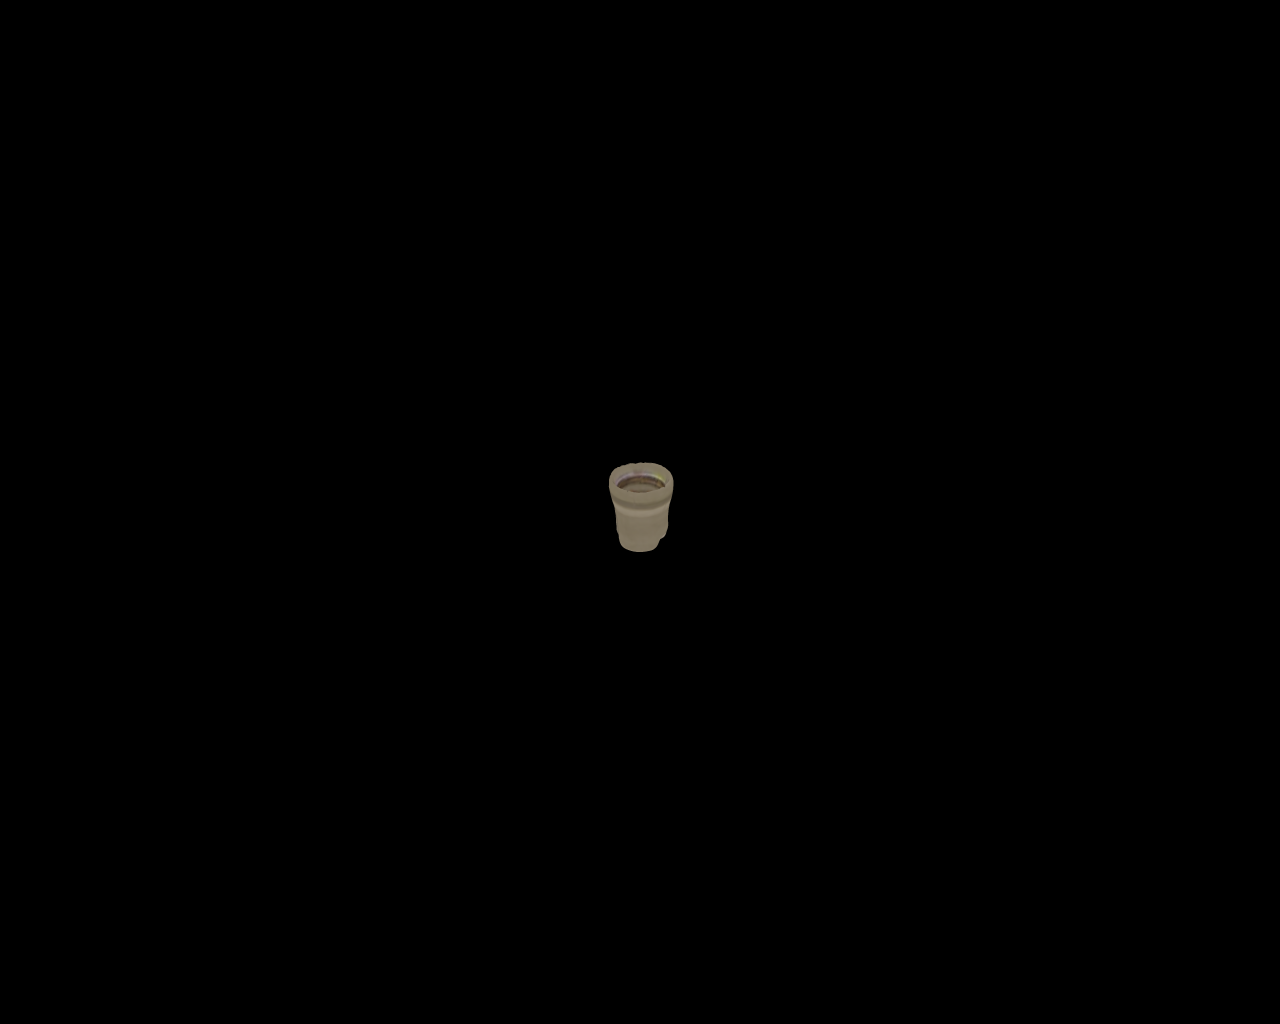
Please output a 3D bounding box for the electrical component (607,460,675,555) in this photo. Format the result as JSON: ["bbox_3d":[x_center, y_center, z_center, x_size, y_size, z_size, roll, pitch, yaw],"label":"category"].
[{"bbox_3d":[0.001,-0.003,0.650,0.040,0.046,0.040,0,32,0],"label":"electrical component"}]
